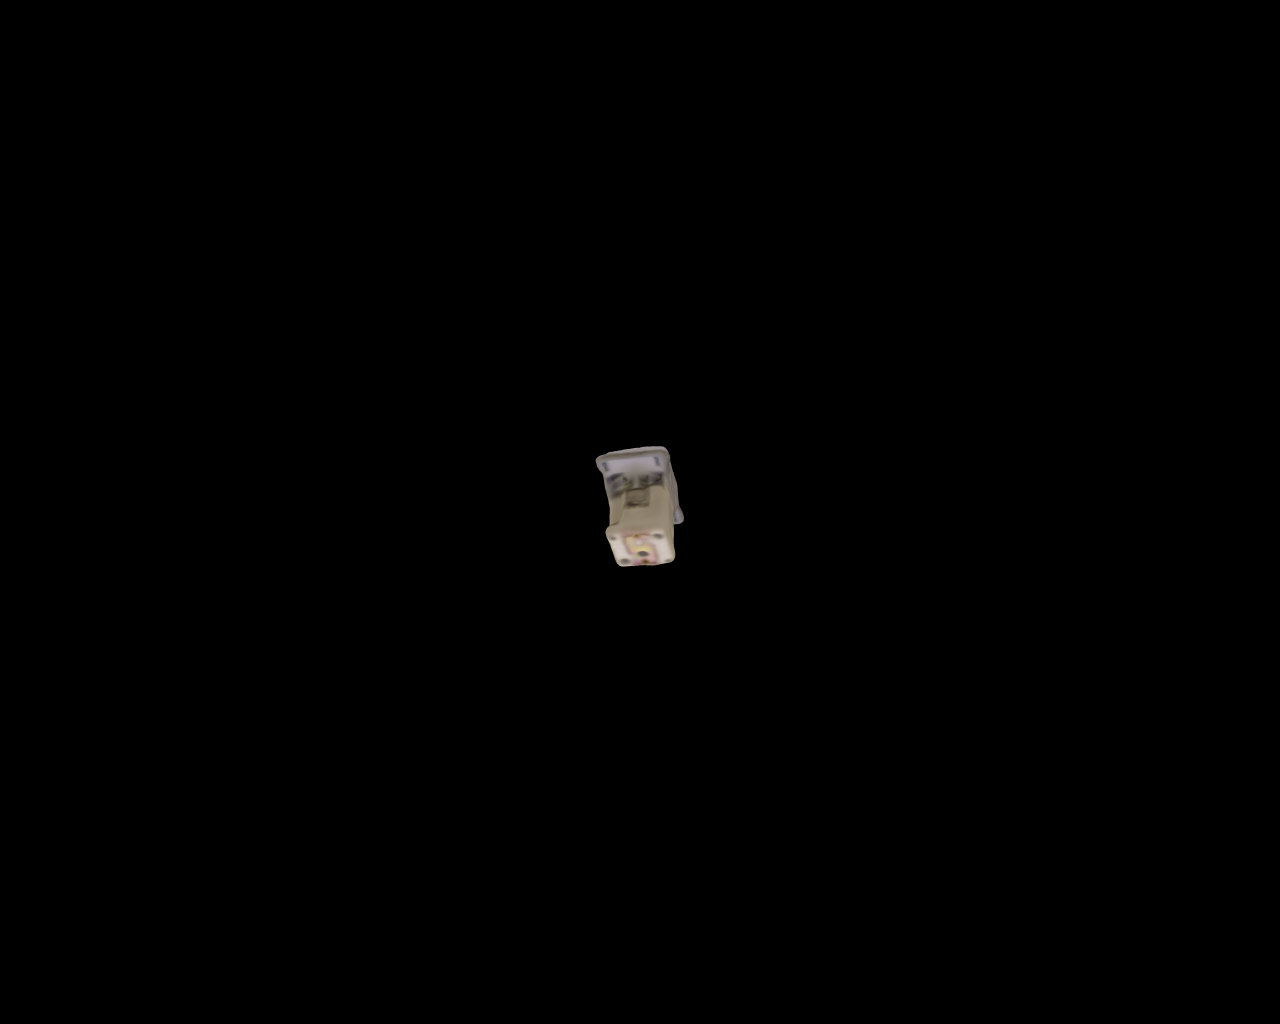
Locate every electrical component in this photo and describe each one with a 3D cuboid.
[{"bbox_3d":[0.001,-0.003,0.650,0.042,0.064,0.081,-6,-32,9],"label":"electrical component"}]
